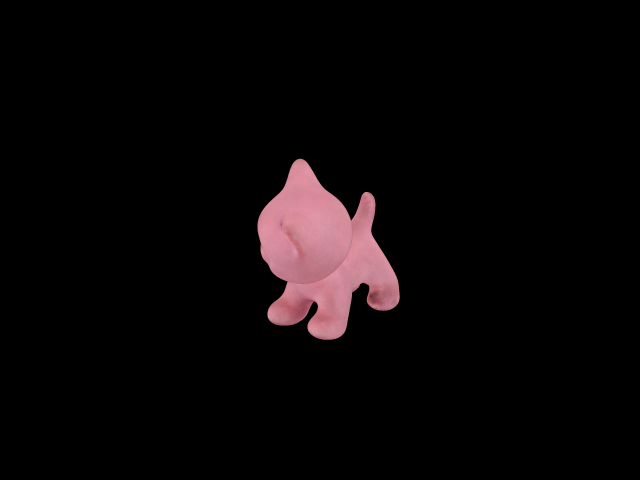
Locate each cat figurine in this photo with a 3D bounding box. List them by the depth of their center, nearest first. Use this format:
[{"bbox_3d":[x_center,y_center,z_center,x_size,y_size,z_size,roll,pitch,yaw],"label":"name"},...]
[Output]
[{"bbox_3d":[0.004,0.001,0.400,0.067,0.118,0.128,13,22,36],"label":"cat figurine"}]
